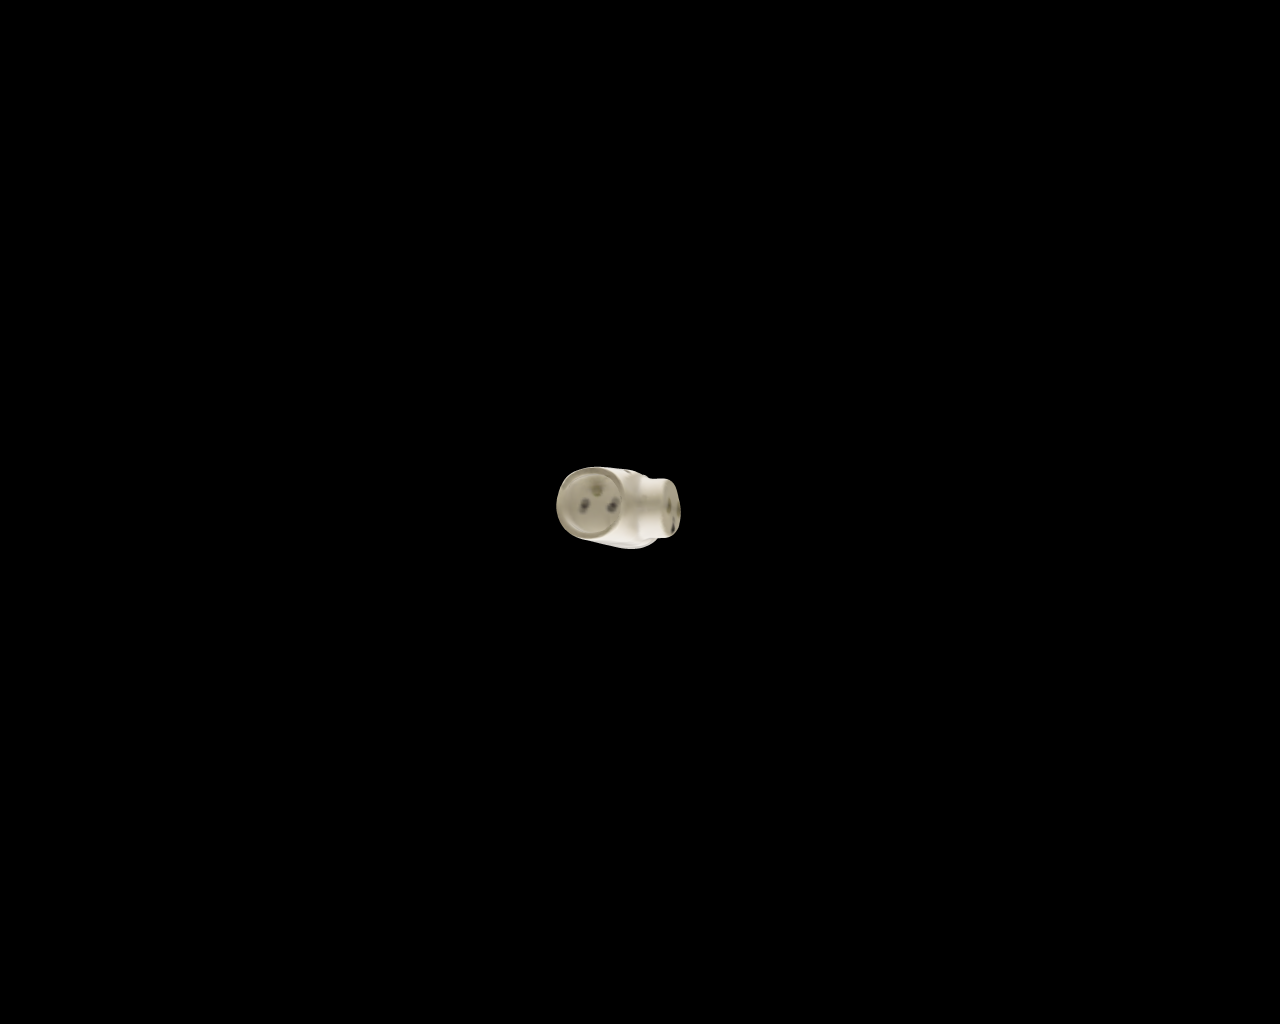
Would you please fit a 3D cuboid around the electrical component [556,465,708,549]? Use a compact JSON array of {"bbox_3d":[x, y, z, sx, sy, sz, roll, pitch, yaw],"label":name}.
[{"bbox_3d":[0.001,-0.003,0.650,0.079,0.043,0.077,-2,-7,19],"label":"electrical component"}]
